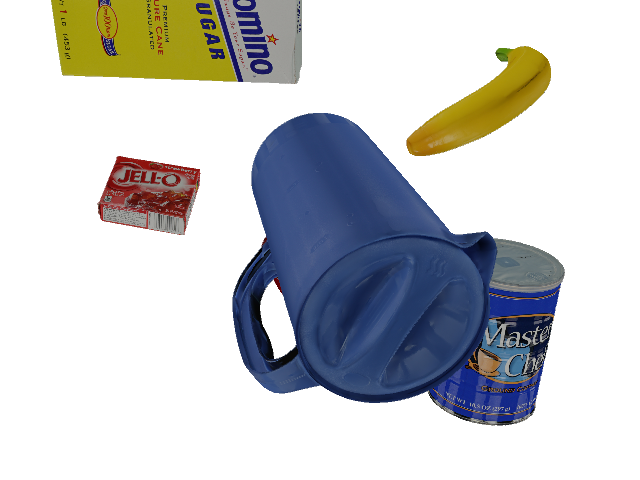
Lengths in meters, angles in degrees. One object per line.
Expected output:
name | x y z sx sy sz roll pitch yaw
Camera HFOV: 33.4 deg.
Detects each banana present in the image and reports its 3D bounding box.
banana | 0.141 -0.116 0.866 0.070 0.037 0.197 -13 20 40

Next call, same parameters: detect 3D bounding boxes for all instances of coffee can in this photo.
coffee can | 0.158 0.081 0.972 0.103 0.140 0.103 6 23 -3

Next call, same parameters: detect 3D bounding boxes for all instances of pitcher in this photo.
pitcher | 0.012 0.004 0.792 0.149 0.145 0.243 5 27 -18

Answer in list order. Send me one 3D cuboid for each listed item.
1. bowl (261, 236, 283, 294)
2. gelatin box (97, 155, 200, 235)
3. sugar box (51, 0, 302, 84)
bowl | 0.015 0.038 1.125 0.162 0.055 0.162 6 33 -4
gelatin box | -0.173 -0.047 1.082 0.089 0.073 0.030 10 -44 1
sugar box | -0.102 -0.164 0.770 0.176 0.093 0.048 3 35 6
